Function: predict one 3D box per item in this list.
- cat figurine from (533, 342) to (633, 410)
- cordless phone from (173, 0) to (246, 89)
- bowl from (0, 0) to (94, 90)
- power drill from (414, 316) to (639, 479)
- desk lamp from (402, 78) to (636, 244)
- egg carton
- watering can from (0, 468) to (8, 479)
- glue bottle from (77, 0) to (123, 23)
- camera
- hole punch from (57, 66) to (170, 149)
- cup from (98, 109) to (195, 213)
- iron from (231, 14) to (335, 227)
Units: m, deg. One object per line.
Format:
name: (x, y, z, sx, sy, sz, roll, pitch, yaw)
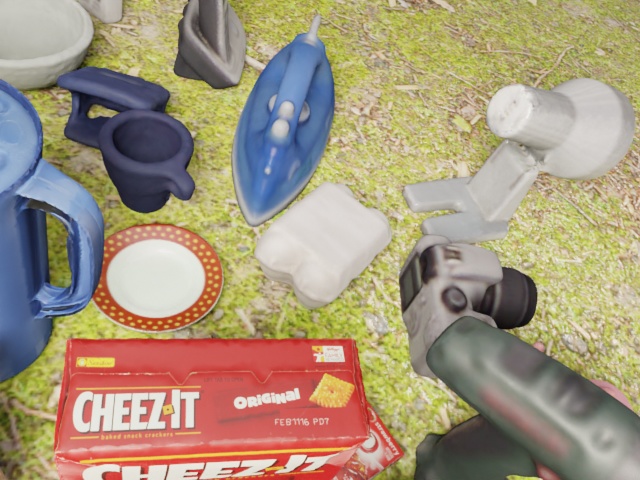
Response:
cat figurine: (0.240, 0.154, 0.551, 0.067, 0.117, 0.127, -26, 64, -33)
cordless phone: (-0.133, -0.309, 0.747, 0.094, 0.185, 0.147, 8, 50, -13)
bowl: (-0.357, -0.231, 0.679, 0.168, 0.074, 0.167, 10, 50, -12)
power drill: (0.166, 0.173, 0.449, 0.229, 0.208, 0.076, 42, 52, 16)
desk lamp: (0.237, -0.096, 0.687, 0.204, 0.213, 0.117, -10, 56, -25)
egg carton: (0.006, 0.002, 0.623, 0.107, 0.069, 0.150, 37, 50, 12)
watering can: (-0.246, 0.144, 0.338, 0.101, 0.194, 0.172, -5, 55, -23)
glue bottle: (-0.294, -0.382, 0.757, 0.078, 0.173, 0.037, 41, 51, 15)
camera: (0.165, 0.065, 0.607, 0.137, 0.101, 0.143, 9, 50, -12)
hole punch: (-0.234, -0.163, 0.657, 0.109, 0.091, 0.101, 16, 49, -6)
cup: (-0.173, -0.065, 0.598, 0.117, 0.095, 0.092, 43, 52, 17)
iron: (-0.038, -0.151, 0.682, 0.119, 0.141, 0.258, 16, 49, -6)
